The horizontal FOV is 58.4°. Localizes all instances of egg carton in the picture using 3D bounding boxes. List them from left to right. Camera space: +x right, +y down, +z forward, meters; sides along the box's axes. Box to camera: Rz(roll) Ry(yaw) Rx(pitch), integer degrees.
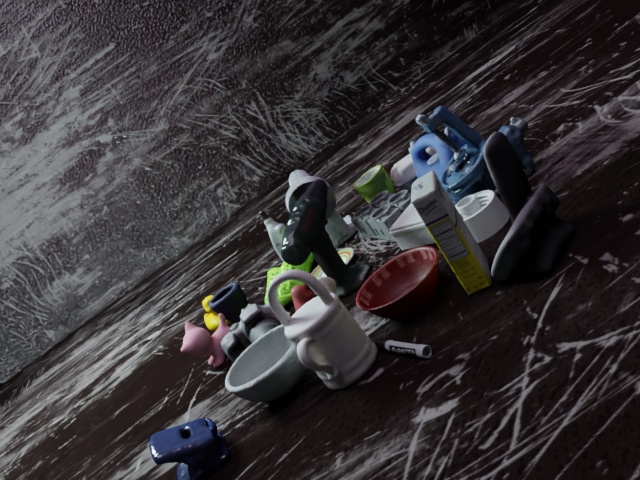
[{"bbox_3d":[0.254,-0.189,1.489,0.150,0.069,0.107,-35,15,6],"label":"egg carton"}]

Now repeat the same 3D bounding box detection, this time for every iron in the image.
[{"bbox_3d":[0.265,-0.185,1.310,0.119,0.141,0.257,-41,15,-14],"label":"iron"}]

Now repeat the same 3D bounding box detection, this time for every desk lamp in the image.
[{"bbox_3d":[-0.004,-0.080,1.461,0.118,0.214,0.203,-36,15,5],"label":"desk lamp"}]

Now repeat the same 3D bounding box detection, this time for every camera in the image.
[{"bbox_3d":[-0.123,0.191,1.131,0.143,0.101,0.136,-39,15,-9],"label":"camera"}]

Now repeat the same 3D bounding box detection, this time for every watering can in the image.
[{"bbox_3d":[-0.005,0.124,0.885,0.101,0.194,0.172,-35,15,6],"label":"watering can"}]

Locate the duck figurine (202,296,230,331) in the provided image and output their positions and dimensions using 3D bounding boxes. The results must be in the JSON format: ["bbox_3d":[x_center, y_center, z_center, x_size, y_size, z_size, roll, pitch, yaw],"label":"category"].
[{"bbox_3d":[-0.279,0.188,1.523,0.104,0.086,0.078,-25,19,37],"label":"duck figurine"}]

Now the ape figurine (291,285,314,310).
[{"bbox_3d":[-0.021,0.126,1.114,0.076,0.092,0.077,-35,15,5],"label":"ape figurine"}]

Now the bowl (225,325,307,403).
[{"bbox_3d":[-0.076,0.222,0.983,0.167,0.075,0.167,-34,15,11],"label":"bowl"}]

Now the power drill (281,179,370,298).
[{"bbox_3d":[0.011,0.004,1.182,0.075,0.208,0.230,-26,18,35],"label":"power drill"}]

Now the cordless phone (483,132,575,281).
[{"bbox_3d":[0.265,-0.049,0.811,0.094,0.185,0.148,-19,23,48],"label":"cordless phone"}]

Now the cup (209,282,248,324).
[{"bbox_3d":[-0.216,0.165,1.433,0.092,0.095,0.117,-37,15,-2],"label":"cup"}]

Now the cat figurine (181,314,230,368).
[{"bbox_3d":[-0.251,0.223,1.292,0.128,0.118,0.067,-43,16,-22],"label":"cat figurine"}]

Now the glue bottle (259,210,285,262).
[{"bbox_3d":[-0.110,-0.012,1.575,0.078,0.173,0.037,-25,19,37],"label":"glue bottle"}]

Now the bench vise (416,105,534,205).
[{"bbox_3d":[0.287,-0.181,1.094,0.208,0.220,0.121,-42,16,-20],"label":"bench vise"}]

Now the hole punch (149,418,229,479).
[{"bbox_3d":[-0.212,0.332,0.926,0.101,0.091,0.108,-40,15,-13],"label":"hole punch"}]
